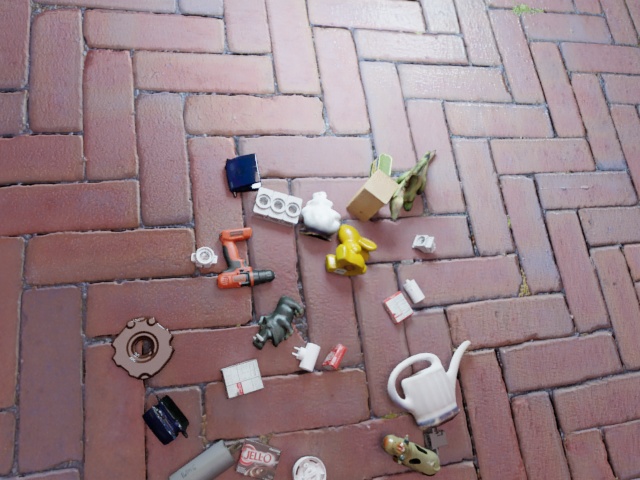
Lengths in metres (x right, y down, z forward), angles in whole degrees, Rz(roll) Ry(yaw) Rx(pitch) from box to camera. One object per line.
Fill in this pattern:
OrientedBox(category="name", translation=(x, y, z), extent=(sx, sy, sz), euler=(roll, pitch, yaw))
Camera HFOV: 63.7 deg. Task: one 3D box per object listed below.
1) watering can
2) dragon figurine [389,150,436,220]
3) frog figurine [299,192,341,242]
OrientedBox(category="watering can", translation=(0.383, 0.468, 1.662), extent=(0.349, 0.102, 0.227), euler=(-15, 76, -21))
OrientedBox(category="dragon figurine", translation=(0.341, -0.226, 1.812), extent=(0.122, 0.239, 0.416), euler=(34, 69, 1))
OrientedBox(category="frog figurine", translation=(0.005, -0.087, 1.733), extent=(0.137, 0.121, 0.161), euler=(12, 81, 8))
